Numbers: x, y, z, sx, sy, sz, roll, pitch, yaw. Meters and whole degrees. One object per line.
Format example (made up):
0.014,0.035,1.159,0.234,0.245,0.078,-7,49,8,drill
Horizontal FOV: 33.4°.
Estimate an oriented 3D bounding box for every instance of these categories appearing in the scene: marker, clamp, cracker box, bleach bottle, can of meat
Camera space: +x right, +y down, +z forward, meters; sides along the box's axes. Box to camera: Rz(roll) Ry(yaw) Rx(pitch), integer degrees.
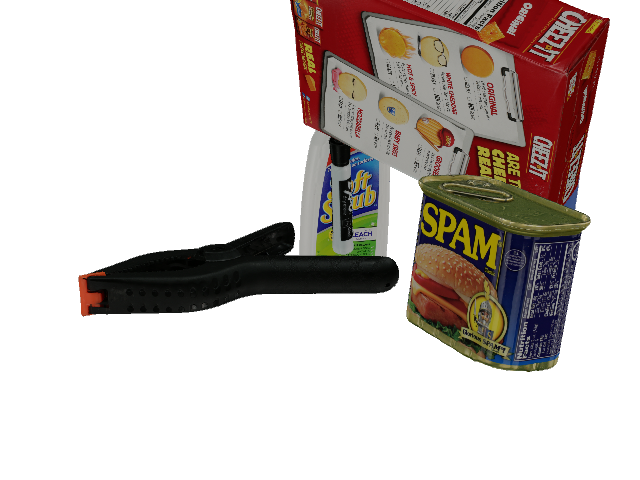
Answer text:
0.018,-0.041,0.926,0.020,0.121,0.020,-2,37,1,marker
-0.062,0.024,0.746,0.209,0.036,0.165,-11,15,-35,clamp
0.084,-0.116,0.756,0.214,0.072,0.164,28,-31,23,cracker box
0.022,-0.071,1.127,0.102,0.251,0.068,-3,25,-4,bleach bottle
0.094,0.016,0.592,0.057,0.084,0.102,-4,19,-31,can of meat

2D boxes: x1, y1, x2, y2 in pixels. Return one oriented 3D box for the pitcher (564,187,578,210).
0.224,-0.001,1.219,0.149,0.243,0.145,-7,16,-33,pitcher
